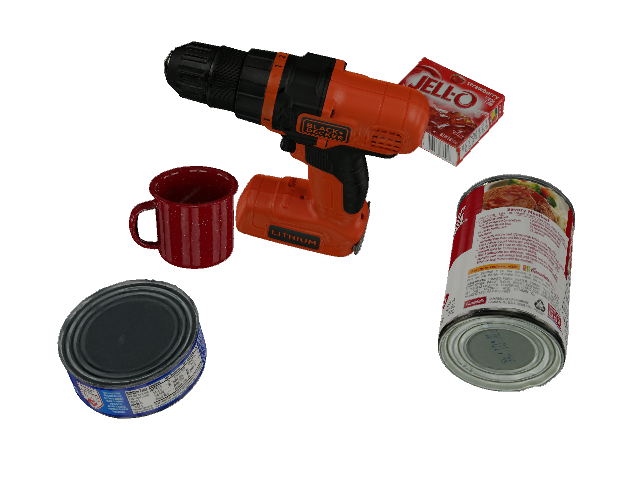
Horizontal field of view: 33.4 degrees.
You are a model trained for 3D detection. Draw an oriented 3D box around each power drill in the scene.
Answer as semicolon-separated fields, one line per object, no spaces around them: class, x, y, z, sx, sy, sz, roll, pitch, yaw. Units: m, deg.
power drill;-0.023;-0.065;0.786;0.184;0.057;0.188;15;-29;3

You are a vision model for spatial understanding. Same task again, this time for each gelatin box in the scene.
gelatin box;0.105;-0.115;0.940;0.089;0.073;0.030;32;-26;25

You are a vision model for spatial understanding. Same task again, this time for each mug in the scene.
mug;-0.144;-0.021;1.129;0.117;0.081;0.093;-11;32;-21

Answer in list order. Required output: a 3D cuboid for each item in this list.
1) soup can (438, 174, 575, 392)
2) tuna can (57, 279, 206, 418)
soup can;0.103;0.023;0.584;0.068;0.102;0.068;9;-42;8
tuna can;-0.113;0.065;0.649;0.086;0.034;0.086;-5;43;5
